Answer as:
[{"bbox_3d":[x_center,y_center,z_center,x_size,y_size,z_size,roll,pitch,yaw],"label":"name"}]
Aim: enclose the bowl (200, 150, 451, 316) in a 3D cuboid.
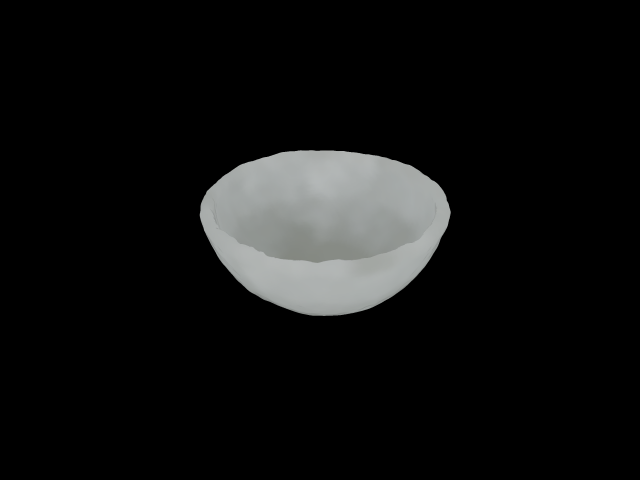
[{"bbox_3d":[0.004,0.001,0.400,0.167,0.075,0.167,0,32,0],"label":"bowl"}]
